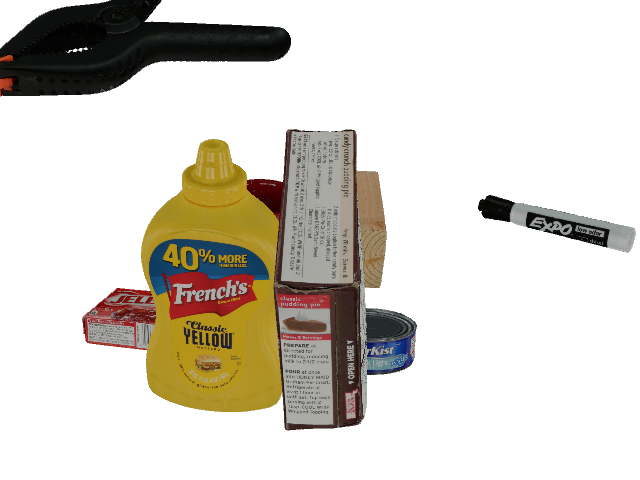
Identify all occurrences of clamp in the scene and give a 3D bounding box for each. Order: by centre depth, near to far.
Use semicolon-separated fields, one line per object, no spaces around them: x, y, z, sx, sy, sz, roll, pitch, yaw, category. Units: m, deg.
-0.138;-0.148;0.783;0.209;0.036;0.165;-31;51;-31;clamp

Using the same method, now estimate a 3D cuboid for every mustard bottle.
-0.069;0.023;0.707;0.096;0.192;0.058;7;30;7;mustard bottle

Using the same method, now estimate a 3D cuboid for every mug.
-0.078;-0.010;1.164;0.117;0.081;0.093;-6;29;-13;mug

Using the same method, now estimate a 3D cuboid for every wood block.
0.041;-0.021;1.535;0.091;0.090;0.206;3;27;-2;wood block

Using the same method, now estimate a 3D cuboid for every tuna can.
0.040;0.087;0.930;0.086;0.034;0.086;2;14;-1;tuna can

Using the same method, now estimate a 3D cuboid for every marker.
0.177;-0.014;0.811;0.121;0.020;0.020;16;8;29;marker

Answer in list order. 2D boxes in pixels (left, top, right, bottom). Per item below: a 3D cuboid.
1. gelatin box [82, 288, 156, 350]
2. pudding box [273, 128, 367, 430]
-0.159;0.070;0.963;0.089;0.030;0.073;5;19;13;gelatin box
0.000;0.016;0.489;0.039;0.090;0.113;-3;40;1;pudding box
